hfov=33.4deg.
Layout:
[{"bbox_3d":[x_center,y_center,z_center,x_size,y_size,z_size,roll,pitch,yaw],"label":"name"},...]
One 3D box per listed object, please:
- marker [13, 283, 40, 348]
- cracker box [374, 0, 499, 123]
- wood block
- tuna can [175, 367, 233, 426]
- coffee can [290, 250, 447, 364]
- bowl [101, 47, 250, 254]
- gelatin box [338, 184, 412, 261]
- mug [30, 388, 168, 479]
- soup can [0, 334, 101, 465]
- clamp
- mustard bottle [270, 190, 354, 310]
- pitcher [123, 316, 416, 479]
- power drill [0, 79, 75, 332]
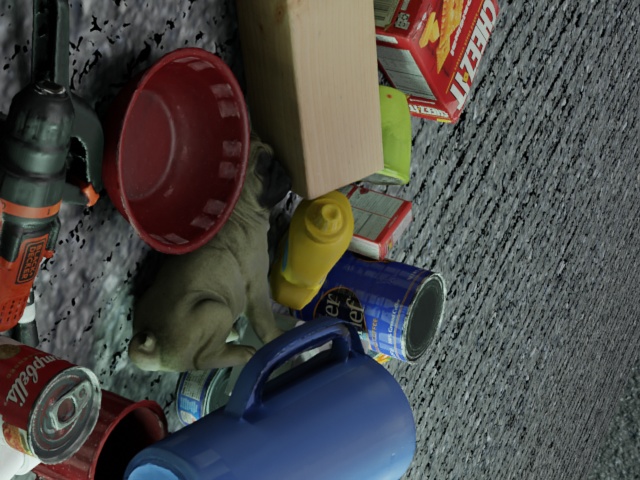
[{"bbox_3d":[-0.216,0.028,0.769,0.020,0.020,0.121,-34,133,-51],"label":"marker"},{"bbox_3d":[0.130,-0.252,1.209,0.164,0.072,0.213,-68,153,-11],"label":"cracker box"},{"bbox_3d":[-0.009,-0.153,0.943,0.090,0.090,0.206,-24,124,-28],"label":"wood block"},{"bbox_3d":[-0.101,0.145,1.032,0.086,0.034,0.086,-38,136,-49],"label":"tuna can"},{"bbox_3d":[0.053,0.066,1.162,0.102,0.140,0.103,-38,136,-49],"label":"coffee can"},{"bbox_3d":[-0.123,-0.072,0.839,0.161,0.055,0.162,-24,119,-55],"label":"bowl"},{"bbox_3d":[0.045,-0.021,1.155,0.073,0.089,0.030,-51,147,-37],"label":"gelatin box"},{"bbox_3d":[-0.184,0.169,0.836,0.117,0.082,0.093,-65,152,-17],"label":"mug"},{"bbox_3d":[-0.210,0.104,0.729,0.068,0.102,0.068,-37,135,-49],"label":"soup can"},{"bbox_3d":[-0.187,-0.089,0.731,0.120,0.039,0.171,-49,153,-10],"label":"clamp"},{"bbox_3d":[-0.006,0.001,1.013,0.192,0.058,0.096,120,-9,-72],"label":"mustard bottle"},{"bbox_3d":[-0.040,0.171,0.869,0.242,0.149,0.145,-17,160,-50],"label":"pitcher"},{"bbox_3d":[-0.233,-0.005,0.641,0.187,0.057,0.185,-20,138,-54],"label":"power drill"}]
